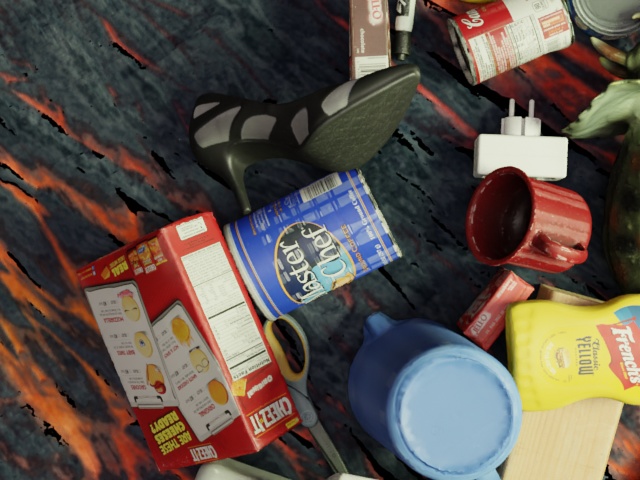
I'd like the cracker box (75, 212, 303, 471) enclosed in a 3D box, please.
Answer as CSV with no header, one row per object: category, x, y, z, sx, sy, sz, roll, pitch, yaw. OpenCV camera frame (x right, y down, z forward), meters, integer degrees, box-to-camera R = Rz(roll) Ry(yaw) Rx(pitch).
cracker box,-0.125,0.097,0.996,0.164,0.071,0.214,-22,92,47

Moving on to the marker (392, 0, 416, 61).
marker,0.084,-0.235,1.038,0.020,0.020,0.121,6,92,3

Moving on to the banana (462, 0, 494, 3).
banana,0.198,-0.278,1.020,0.198,0.037,0.069,-27,91,4

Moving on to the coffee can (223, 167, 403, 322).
coffee can,-0.007,0.001,1.009,0.140,0.103,0.103,-26,90,4

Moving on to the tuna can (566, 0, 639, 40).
tuna can,0.280,-0.235,1.018,0.086,0.033,0.086,0,92,4

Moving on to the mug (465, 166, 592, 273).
mug,0.201,-0.010,0.980,0.081,0.117,0.093,13,107,-31

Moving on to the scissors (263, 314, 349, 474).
scissors,-0.032,0.173,1.061,0.096,0.016,0.202,-15,91,5

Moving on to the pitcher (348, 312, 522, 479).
pitcher,0.105,0.147,0.937,0.149,0.243,0.145,13,88,-2

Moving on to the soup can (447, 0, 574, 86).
soup can,0.180,-0.196,1.009,0.102,0.068,0.068,-21,91,4

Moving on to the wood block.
wood block,0.230,0.155,1.007,0.091,0.090,0.206,15,93,4

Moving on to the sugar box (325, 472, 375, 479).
sugar box,0.090,0.241,0.931,0.176,0.093,0.048,15,71,-5

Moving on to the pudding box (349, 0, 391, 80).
pudding box,0.048,-0.177,1.007,0.039,0.090,0.113,0,92,5

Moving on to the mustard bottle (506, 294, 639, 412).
mustard bottle,0.261,0.096,0.929,0.191,0.058,0.096,-4,90,4

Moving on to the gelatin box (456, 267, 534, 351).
gelatin box,0.164,0.063,1.008,0.030,0.089,0.073,38,94,2
